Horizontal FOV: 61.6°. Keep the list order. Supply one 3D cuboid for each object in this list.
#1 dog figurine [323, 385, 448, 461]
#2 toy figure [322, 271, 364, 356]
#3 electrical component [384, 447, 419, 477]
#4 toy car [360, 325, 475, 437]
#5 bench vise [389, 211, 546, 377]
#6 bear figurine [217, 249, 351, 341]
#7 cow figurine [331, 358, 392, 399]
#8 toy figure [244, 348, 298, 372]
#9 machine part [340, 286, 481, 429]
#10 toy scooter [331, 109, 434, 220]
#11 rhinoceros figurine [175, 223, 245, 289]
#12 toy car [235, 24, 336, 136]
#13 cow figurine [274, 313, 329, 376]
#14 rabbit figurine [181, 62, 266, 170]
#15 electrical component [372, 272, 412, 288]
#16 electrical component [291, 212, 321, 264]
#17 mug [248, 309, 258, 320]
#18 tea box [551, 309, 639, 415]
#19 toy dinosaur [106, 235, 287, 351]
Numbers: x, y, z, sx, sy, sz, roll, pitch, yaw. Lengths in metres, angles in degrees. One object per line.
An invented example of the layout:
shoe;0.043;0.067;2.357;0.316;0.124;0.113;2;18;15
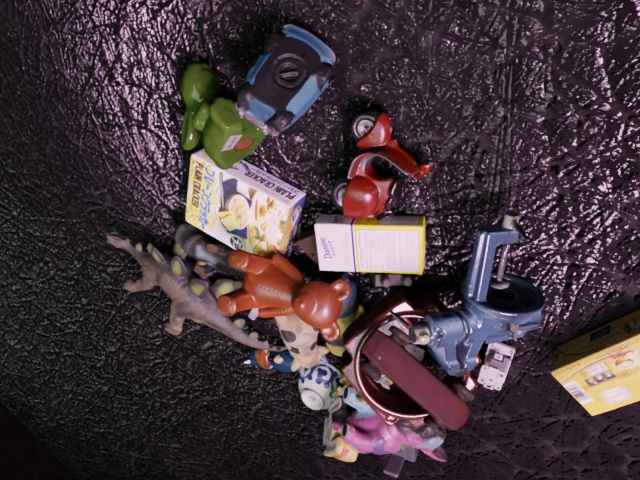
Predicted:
dog figurine;0.132;0.366;1.024;0.219;0.108;0.191;16;137;-10
toy figure;0.035;0.132;0.997;0.082;0.089;0.179;14;128;35
electrical component;0.159;0.408;1.077;0.075;0.119;0.047;9;124;31
toy car;0.150;0.218;0.842;0.202;0.089;0.053;40;175;-2
bench vise;0.233;0.073;0.778;0.224;0.129;0.240;-1;116;-10
bear figurine;-0.057;0.096;0.916;0.196;0.132;0.120;21;98;32
cow figurine;0.103;0.287;1.069;0.098;0.068;0.167;38;136;-2
toy figure;-0.099;0.261;1.187;0.155;0.058;0.064;-2;139;30
machine part;0.151;0.199;0.909;0.201;0.087;0.201;-39;94;10
toy scooter;0.096;-0.099;0.820;0.135;0.075;0.183;25;125;16
rhinoceros figurine;-0.202;0.023;1.073;0.190;0.112;0.073;25;114;2
toy car;-0.051;-0.226;0.806;0.109;0.161;0.103;32;176;2
cow figurine;-0.037;0.190;1.058;0.127;0.085;0.194;62;168;19
rabbit figurine;-0.174;-0.217;0.913;0.170;0.121;0.159;57;141;14
electrical component;0.122;0.064;0.915;0.063;0.094;0.021;-2;95;-3
electrical component;-0.002;-0.002;0.967;0.078;0.045;0.102;42;136;-20
mug;-0.105;0.119;1.074;0.081;0.109;0.107;32;144;0
tea box;0.439;0.176;0.779;0.098;0.068;0.169;47;131;-2
toy dinosaur;-0.281;0.122;1.188;0.471;0.105;0.198;37;129;1
